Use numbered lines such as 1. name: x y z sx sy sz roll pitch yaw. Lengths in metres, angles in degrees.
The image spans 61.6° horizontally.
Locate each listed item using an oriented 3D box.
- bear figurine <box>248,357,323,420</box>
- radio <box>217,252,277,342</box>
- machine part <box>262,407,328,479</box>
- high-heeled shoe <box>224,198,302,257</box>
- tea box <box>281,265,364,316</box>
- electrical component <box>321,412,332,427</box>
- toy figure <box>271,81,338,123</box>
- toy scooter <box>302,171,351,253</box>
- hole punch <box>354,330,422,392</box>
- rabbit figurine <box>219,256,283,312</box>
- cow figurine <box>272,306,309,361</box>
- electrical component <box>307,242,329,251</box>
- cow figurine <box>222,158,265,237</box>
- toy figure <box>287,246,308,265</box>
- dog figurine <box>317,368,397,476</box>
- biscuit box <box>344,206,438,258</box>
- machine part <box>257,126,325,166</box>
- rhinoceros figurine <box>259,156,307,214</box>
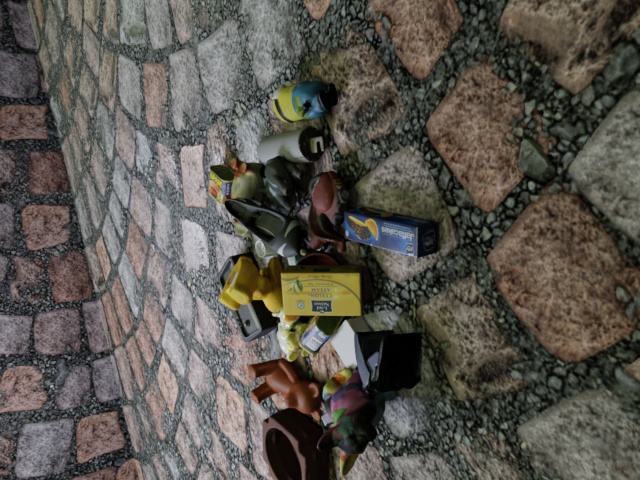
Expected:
1. bear figurine: -0.085 0.388 1.376 0.196 0.132 0.120 31 130 51
2. radio: -0.203 0.162 1.506 0.131 0.073 0.229 -46 63 48
3. machine part: -0.067 0.567 1.435 0.202 0.087 0.200 20 116 47
4. high-heeled shoe: -0.132 -0.038 1.224 0.086 0.145 0.249 -63 26 6
5. tea box: 0.007 0.106 1.148 0.170 0.068 0.098 -2 102 10
6. electrical component: 0.052 0.403 1.265 0.075 0.048 0.119 59 139 24
7. toy figure: -0.038 -0.296 1.159 0.180 0.082 0.089 16 110 47
8. toy scooter: 0.024 -0.047 1.140 0.135 0.075 0.183 42 127 47
9. hole punch: 0.128 0.233 1.056 0.092 0.142 0.115 7 91 49
10. rabbit figurine: -0.151 0.126 1.382 0.122 0.173 0.162 -46 19 47
11. cow figurine: -0.077 0.214 1.346 0.098 0.068 0.167 41 144 48
12. electrical component: -0.003 -0.004 1.242 0.063 0.021 0.094 51 135 30
13. cow figurine: -0.180 -0.103 1.382 0.086 0.127 0.194 21 102 47
14. toy figure: -0.059 0.021 1.297 0.064 0.057 0.154 -39 65 24
15. dog figurine: 0.052 0.363 1.086 0.191 0.219 0.108 -28 103 40
16. biscuit box: 0.132 -0.018 1.032 0.203 0.059 0.062 16 113 49
17. machine part: -0.068 -0.209 1.225 0.243 0.079 0.079 2 101 53
18. rhinoceros figurine: -0.093 -0.117 1.250 0.112 0.073 0.190 31 158 12
